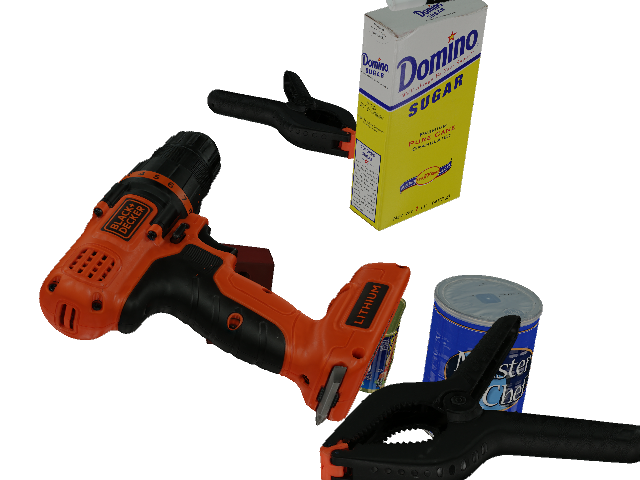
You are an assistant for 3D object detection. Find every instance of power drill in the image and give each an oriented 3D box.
[{"bbox_3d":[-0.046,0.016,0.635,0.188,0.057,0.184,22,42,7],"label":"power drill"}]

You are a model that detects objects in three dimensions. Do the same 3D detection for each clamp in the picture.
[{"bbox_3d":[0.093,0.116,0.728,0.209,0.036,0.165,-11,30,-14],"label":"clamp"},{"bbox_3d":[-0.032,-0.127,1.090,0.120,0.039,0.172,-21,38,-28],"label":"clamp"}]

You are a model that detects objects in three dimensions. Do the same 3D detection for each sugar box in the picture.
[{"bbox_3d":[0.075,-0.101,0.836,0.093,0.176,0.048,-24,47,-30],"label":"sugar box"}]

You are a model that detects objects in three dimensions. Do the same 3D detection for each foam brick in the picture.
[{"bbox_3d":[-0.072,0.047,0.934,0.053,0.078,0.051,4,14,-9],"label":"foam brick"}]

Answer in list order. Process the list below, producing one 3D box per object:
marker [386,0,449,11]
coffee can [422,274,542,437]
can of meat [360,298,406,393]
[{"bbox_3d":[0.088,-0.121,0.473,0.121,0.020,0.020,-11,1,-7],"label":"marker"},{"bbox_3d":[0.153,0.117,1.037,0.103,0.140,0.103,5,22,-2],"label":"coffee can"},{"bbox_3d":[0.062,0.120,1.266,0.057,0.084,0.102,13,25,9],"label":"can of meat"}]
